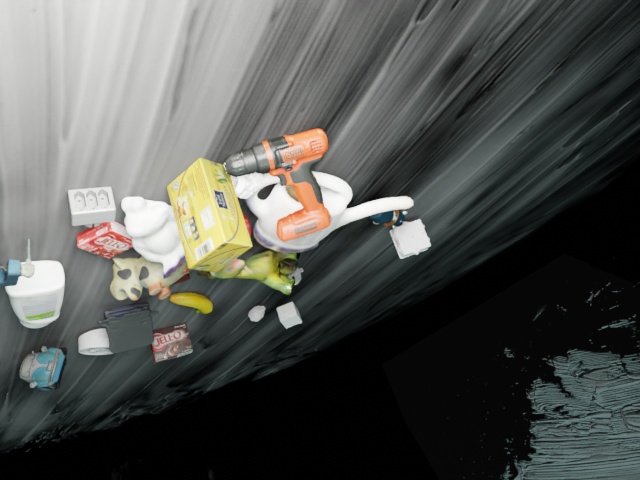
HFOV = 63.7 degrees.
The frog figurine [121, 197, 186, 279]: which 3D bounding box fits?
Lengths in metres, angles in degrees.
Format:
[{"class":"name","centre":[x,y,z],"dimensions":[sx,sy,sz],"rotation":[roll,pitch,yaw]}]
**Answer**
[{"class":"frog figurine","centre":[-0.299,-0.027,0.945],"dimensions":[0.136,0.126,0.157],"rotation":[-26,122,30]}]

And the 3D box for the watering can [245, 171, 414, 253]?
[{"class":"watering can","centre":[0.003,-0.054,1.074],"dimensions":[0.347,0.106,0.220],"rotation":[10,144,-22]}]

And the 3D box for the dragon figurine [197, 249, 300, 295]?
[{"class":"dragon figurine","centre":[-0.170,0.063,1.239],"dimensions":[0.243,0.123,0.408],"rotation":[3,175,-2]}]
